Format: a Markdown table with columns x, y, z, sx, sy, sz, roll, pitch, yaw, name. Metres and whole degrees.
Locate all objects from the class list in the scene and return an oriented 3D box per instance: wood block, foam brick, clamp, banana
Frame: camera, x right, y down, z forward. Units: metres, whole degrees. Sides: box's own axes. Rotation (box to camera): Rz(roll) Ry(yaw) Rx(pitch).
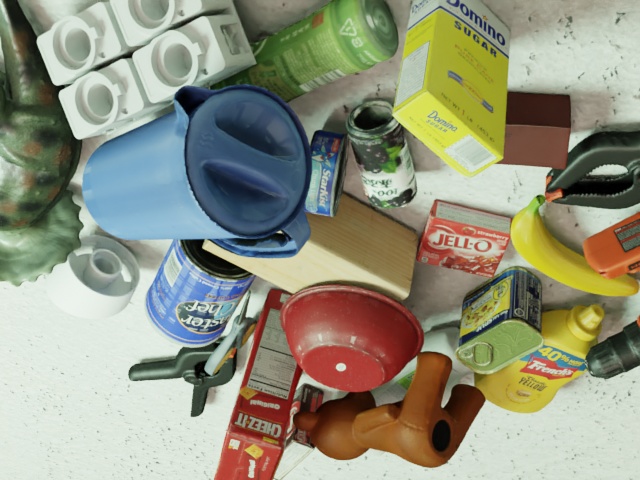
| x | y | z | sx | sy | sz | roll | pitch | yaw | name |
| --- | --- | --- | --- | --- | --- | --- | --- | --- | --- |
| -0.007 | 0.001 | 1.145 | 0.206 | 0.090 | 0.090 | 28 | 137 | -16 | wood block |
| 0.197 | -0.105 | 1.013 | 0.078 | 0.051 | 0.053 | 5 | 136 | 8 | foam brick |
| 0.322 | -0.069 | 1.031 | 0.210 | 0.036 | 0.164 | -22 | 128 | 34 | clamp |
| 0.258 | 0.018 | 1.125 | 0.197 | 0.037 | 0.070 | 34 | 151 | -34 | banana |
| -0.174 | 0.170 | 1.405 | 0.120 | 0.039 | 0.172 | 25 | 133 | -21 | clamp |

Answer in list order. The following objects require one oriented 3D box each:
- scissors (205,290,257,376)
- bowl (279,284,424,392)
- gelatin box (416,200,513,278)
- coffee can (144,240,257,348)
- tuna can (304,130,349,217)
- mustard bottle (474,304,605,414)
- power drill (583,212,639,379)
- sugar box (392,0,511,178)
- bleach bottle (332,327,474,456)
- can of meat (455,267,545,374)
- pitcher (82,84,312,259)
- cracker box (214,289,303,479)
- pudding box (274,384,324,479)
| x | y | z | sx | sy | sz | roll | pitch | yaw | name |
| --- | --- | --- | --- | --- | --- | --- | --- | --- | --- |
| -0.106 | 0.113 | 1.252 | 0.016 | 0.096 | 0.202 | 38 | 170 | 8 | scissors |
| 0.029 | 0.117 | 1.154 | 0.162 | 0.055 | 0.162 | 9 | 141 | 7 | bowl |
| 0.155 | 0.000 | 1.150 | 0.089 | 0.030 | 0.073 | 13 | 137 | 0 | gelatin box |
| -0.132 | 0.043 | 1.211 | 0.102 | 0.102 | 0.140 | 22 | 136 | -10 | coffee can |
| 0.006 | -0.067 | 1.074 | 0.034 | 0.086 | 0.086 | 10 | 137 | 6 | tuna can |
| 0.267 | 0.132 | 1.242 | 0.096 | 0.058 | 0.192 | 23 | 136 | -13 | mustard bottle |
| 0.341 | 0.058 | 1.116 | 0.184 | 0.057 | 0.187 | -29 | 130 | 11 | power drill |
| 0.115 | -0.144 | 0.899 | 0.093 | 0.176 | 0.048 | 37 | 134 | -25 | sugar box |
| 0.121 | 0.180 | 1.326 | 0.102 | 0.068 | 0.251 | 33 | 132 | -20 | bleach bottle |
| 0.202 | 0.089 | 1.194 | 0.057 | 0.084 | 0.102 | 33 | 133 | -22 | can of meat |
| -0.121 | -0.052 | 1.008 | 0.144 | 0.149 | 0.243 | -1 | 177 | -36 | pitcher |
| -0.065 | 0.193 | 1.271 | 0.072 | 0.213 | 0.164 | 16 | 137 | -1 | cracker box |
| -0.039 | 0.259 | 1.427 | 0.039 | 0.090 | 0.114 | 24 | 137 | -13 | pudding box |
